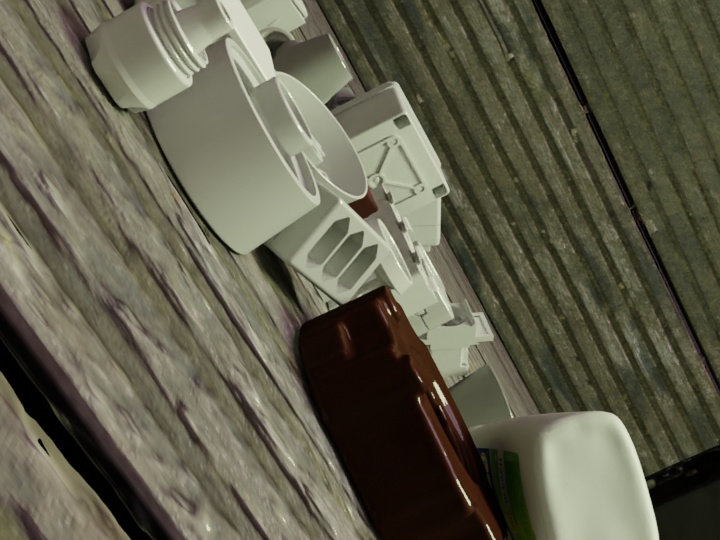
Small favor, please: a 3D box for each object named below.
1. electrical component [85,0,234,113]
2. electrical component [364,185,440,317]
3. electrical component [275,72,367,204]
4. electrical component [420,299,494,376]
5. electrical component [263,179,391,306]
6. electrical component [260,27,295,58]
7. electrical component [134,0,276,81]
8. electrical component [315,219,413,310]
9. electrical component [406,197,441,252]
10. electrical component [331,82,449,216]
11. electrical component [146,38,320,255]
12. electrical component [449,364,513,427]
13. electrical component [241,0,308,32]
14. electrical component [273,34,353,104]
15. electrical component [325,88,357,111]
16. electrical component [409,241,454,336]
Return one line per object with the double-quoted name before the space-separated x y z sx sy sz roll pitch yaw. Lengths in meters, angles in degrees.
"electrical component" -0.087 -0.101 0.483 0.043 0.062 0.043 61 7 -13
"electrical component" 0.016 -0.011 0.873 0.078 0.063 0.121 57 9 -41
"electrical component" -0.043 -0.080 0.706 0.099 0.064 0.099 61 7 -13
"electrical component" 0.080 0.066 1.010 0.042 0.081 0.063 -105 -166 -57
"electrical component" -0.033 -0.027 0.640 0.077 0.047 0.066 39 -2 38
"electrical component" -0.076 -0.196 1.003 0.044 0.044 0.065 63 2 5
"electrical component" -0.093 -0.140 0.642 0.099 0.048 0.099 58 9 -32
"electrical component" 0.000 0.000 0.747 0.078 0.057 0.058 59 8 -25
"electrical component" 0.031 -0.054 1.076 0.061 0.096 0.061 -98 -173 -69
"electrical component" 0.009 -0.096 0.967 0.108 0.109 0.056 56 12 -42
"electrical component" -0.060 -0.069 0.563 0.108 0.060 0.108 61 7 -13
"electrical component" 0.118 0.145 1.016 0.099 0.064 0.099 60 8 -13
"electrical component" -0.094 -0.257 1.010 0.061 0.062 0.096 64 7 10
"electrical component" -0.053 -0.174 0.935 0.044 0.077 0.079 57 9 -37
"electrical component" -0.033 -0.141 1.004 0.057 0.058 0.078 55 -40 42
"electrical component" 0.041 0.020 0.949 0.053 0.059 0.095 60 7 -19
